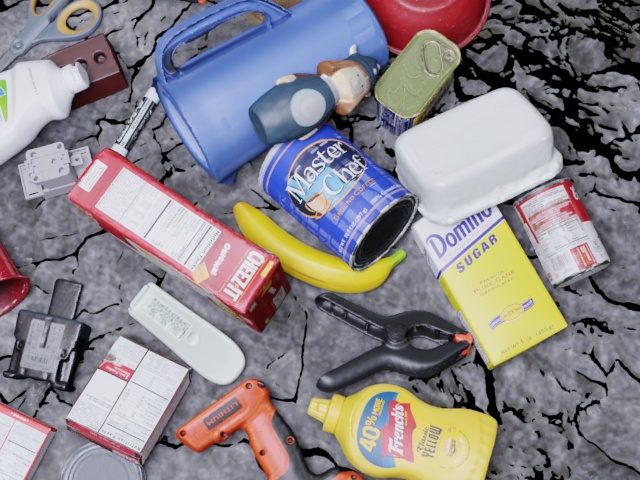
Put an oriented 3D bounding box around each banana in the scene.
[{"bbox_3d":[-0.009,0.016,1.161,0.198,0.037,0.069,18,50,3],"label":"banana"}]

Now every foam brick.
[{"bbox_3d":[-0.264,-0.189,1.204,0.078,0.051,0.053,-24,78,-4],"label":"foam brick"}]

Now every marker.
[{"bbox_3d":[-0.202,-0.142,1.209,0.020,0.020,0.121,28,80,7],"label":"marker"}]

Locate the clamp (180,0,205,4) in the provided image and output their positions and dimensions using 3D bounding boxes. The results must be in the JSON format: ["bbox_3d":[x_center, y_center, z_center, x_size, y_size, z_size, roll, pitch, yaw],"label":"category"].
[{"bbox_3d":[-0.200,-0.336,1.224,0.164,0.036,0.210,-33,62,-2],"label":"clamp"}]

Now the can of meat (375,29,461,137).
[{"bbox_3d":[0.105,-0.168,1.173,0.057,0.084,0.102,37,81,9],"label":"can of meat"}]

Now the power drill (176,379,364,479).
[{"bbox_3d":[-0.065,0.253,1.098,0.184,0.057,0.188,-36,82,-10],"label":"power drill"}]

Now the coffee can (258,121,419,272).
[{"bbox_3d":[0.019,-0.049,1.127,0.140,0.103,0.102,41,81,20],"label":"coffee can"}]

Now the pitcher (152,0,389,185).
[{"bbox_3d":[-0.054,-0.184,1.153,0.242,0.149,0.145,-33,79,-9],"label":"pitcher"}]

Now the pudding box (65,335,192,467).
[{"bbox_3d":[-0.198,0.166,1.113,0.090,0.039,0.113,25,60,6],"label":"pudding box"}]

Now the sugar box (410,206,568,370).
[{"bbox_3d":[0.179,0.039,1.143,0.093,0.048,0.176,-28,79,-5],"label":"sugar box"}]

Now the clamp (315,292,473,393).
[{"bbox_3d":[0.072,0.101,1.130,0.171,0.039,0.120,-4,57,-11],"label":"clamp"}]

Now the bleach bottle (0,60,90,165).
[{"bbox_3d":[-0.361,-0.119,1.156,0.251,0.068,0.102,-24,77,10],"label":"bleach bottle"}]

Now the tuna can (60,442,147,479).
[{"bbox_3d":[-0.225,0.253,1.113,0.086,0.034,0.086,0,77,2],"label":"tuna can"}]

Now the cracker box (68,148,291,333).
[{"bbox_3d":[-0.138,0.002,1.101,0.214,0.164,0.072,32,82,8],"label":"cracker box"}]

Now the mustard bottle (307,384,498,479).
[{"bbox_3d":[0.080,0.201,1.103,0.191,0.058,0.096,18,72,6],"label":"mustard bottle"}]

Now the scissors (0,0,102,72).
[{"bbox_3d":[-0.326,-0.221,1.232,0.096,0.016,0.201,27,80,7],"label":"scissors"}]

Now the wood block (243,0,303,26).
[{"bbox_3d":[-0.017,-0.341,1.213,0.206,0.090,0.091,-42,79,-7],"label":"wood block"}]

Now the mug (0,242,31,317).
[{"bbox_3d":[-0.377,0.043,1.144,0.117,0.093,0.081,-45,71,29],"label":"mug"}]

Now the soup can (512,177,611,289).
[{"bbox_3d":[0.258,-0.007,1.140,0.068,0.068,0.102,-23,78,-4],"label":"soup can"}]

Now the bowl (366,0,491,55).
[{"bbox_3d":[0.118,-0.291,1.215,0.162,0.055,0.162,0,77,1],"label":"bowl"}]

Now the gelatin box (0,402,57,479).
[{"bbox_3d":[-0.332,0.224,1.125,0.073,0.030,0.089,24,79,5],"label":"gelatin box"}]
